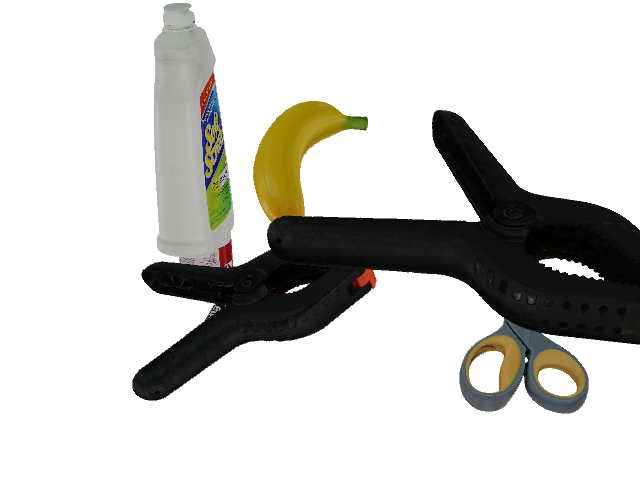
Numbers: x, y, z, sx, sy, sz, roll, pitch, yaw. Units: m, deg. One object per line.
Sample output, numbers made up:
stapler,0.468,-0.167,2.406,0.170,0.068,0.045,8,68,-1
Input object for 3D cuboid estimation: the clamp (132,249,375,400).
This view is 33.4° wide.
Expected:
clamp,-0.049,0.048,0.706,0.172,0.120,0.039,-12,-44,17

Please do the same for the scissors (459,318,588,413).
scissors,0.162,0.064,0.784,0.096,0.016,0.201,17,36,20

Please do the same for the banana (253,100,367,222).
banana,-0.018,-0.071,0.877,0.070,0.037,0.197,13,37,13

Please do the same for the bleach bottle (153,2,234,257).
bleach bottle,-0.138,-0.115,1.099,0.068,0.251,0.102,5,28,15

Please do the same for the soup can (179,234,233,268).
soup can,-0.144,-0.001,1.324,0.068,0.102,0.068,-2,26,1

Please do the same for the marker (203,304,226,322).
marker,-0.100,0.076,1.015,0.020,0.020,0.121,0,23,10

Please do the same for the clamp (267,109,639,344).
clamp,0.088,0.003,0.554,0.164,0.036,0.210,-30,46,-33
